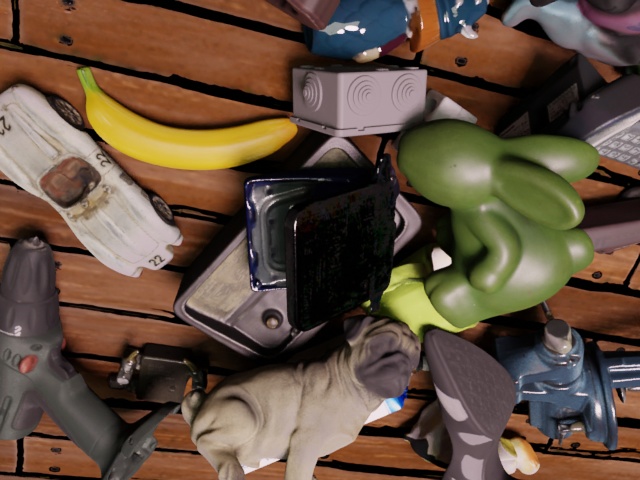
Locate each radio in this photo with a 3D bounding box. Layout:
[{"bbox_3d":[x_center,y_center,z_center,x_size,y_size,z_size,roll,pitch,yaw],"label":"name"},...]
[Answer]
[{"bbox_3d":[-0.022,0.011,0.526,0.131,0.073,0.229,39,105,-21],"label":"radio"}]

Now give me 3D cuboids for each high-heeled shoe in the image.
[{"bbox_3d":[0.138,0.197,0.570,0.145,0.086,0.248,-24,105,43],"label":"high-heeled shoe"}]

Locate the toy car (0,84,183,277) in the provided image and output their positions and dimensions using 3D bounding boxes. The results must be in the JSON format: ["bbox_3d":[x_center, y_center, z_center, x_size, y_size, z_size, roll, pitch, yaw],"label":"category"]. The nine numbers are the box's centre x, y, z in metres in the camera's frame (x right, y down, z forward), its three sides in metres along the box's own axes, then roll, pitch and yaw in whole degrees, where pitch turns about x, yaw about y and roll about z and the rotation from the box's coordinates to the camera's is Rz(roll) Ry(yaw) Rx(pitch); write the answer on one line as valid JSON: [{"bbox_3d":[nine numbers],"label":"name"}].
[{"bbox_3d":[-0.212,-0.047,0.487,0.073,0.056,0.201,-36,113,10],"label":"toy car"}]

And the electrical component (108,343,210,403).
[{"bbox_3d":[-0.174,0.146,0.585,0.102,0.045,0.078,17,110,-13],"label":"electrical component"}]

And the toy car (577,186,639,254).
[{"bbox_3d":[0.280,-0.008,0.546,0.202,0.089,0.053,-9,115,-4],"label":"toy car"}]

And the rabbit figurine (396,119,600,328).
[{"bbox_3d":[0.133,-0.023,0.429,0.159,0.121,0.170,-12,127,45],"label":"rabbit figurine"}]

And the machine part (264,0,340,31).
[{"bbox_3d":[-0.059,-0.216,0.364,0.179,0.179,0.056,29,104,-18],"label":"machine part"}]

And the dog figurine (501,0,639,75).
[{"bbox_3d":[0.276,-0.183,0.422,0.219,0.191,0.108,27,90,-4],"label":"dog figurine"}]

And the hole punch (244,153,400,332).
[{"bbox_3d":[-0.001,-0.001,0.448,0.116,0.092,0.142,-17,117,-34],"label":"hole punch"}]

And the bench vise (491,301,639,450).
[{"bbox_3d":[0.319,0.148,0.593,0.241,0.129,0.223,-8,124,16],"label":"bench vise"}]

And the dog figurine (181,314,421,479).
[{"bbox_3d":[-0.017,0.131,0.505,0.172,0.121,0.190,30,87,-7],"label":"dog figurine"}]

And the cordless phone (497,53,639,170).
[{"bbox_3d":[0.267,-0.074,0.489,0.184,0.089,0.146,17,155,-14],"label":"cordless phone"}]

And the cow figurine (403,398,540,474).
[{"bbox_3d":[0.190,0.261,0.668,0.167,0.068,0.098,33,112,-16],"label":"cow figurine"}]

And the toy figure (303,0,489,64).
[{"bbox_3d":[0.064,-0.190,0.456,0.154,0.058,0.064,-9,121,-8],"label":"toy figure"}]

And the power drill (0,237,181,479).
[{"bbox_3d":[-0.243,0.136,0.523,0.207,0.086,0.232,32,114,4],"label":"power drill"}]
